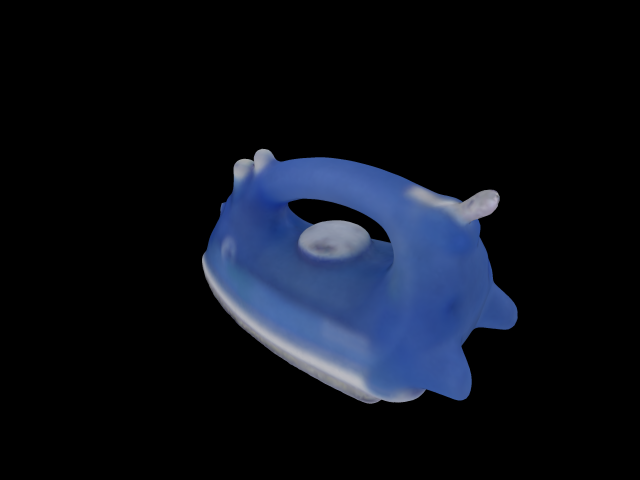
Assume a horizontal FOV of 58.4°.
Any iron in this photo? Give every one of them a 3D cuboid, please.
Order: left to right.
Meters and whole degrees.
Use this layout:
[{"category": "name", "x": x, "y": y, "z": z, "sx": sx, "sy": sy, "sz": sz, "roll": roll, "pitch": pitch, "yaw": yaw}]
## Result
[{"category": "iron", "x": 0.004, "y": 0.001, "z": 0.400, "sx": 0.257, "sy": 0.141, "sz": 0.119, "roll": 20, "pitch": 36, "yaw": 29}]
